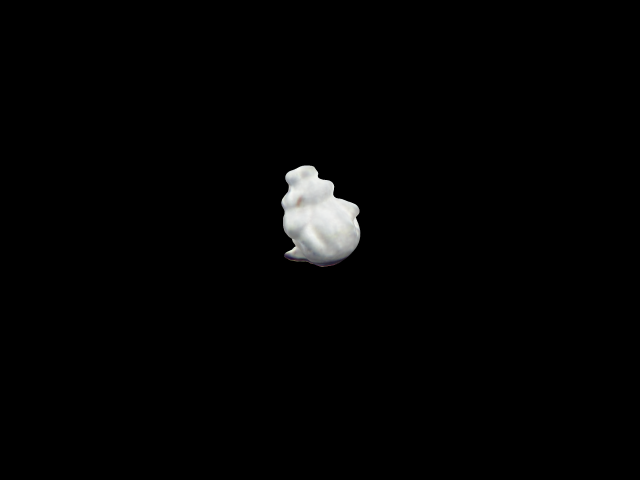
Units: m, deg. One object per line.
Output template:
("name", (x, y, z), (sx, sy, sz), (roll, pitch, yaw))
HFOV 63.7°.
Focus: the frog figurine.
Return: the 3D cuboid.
("frog figurine", (0.003, -0.043, 0.850), (0.138, 0.156, 0.124), (-10, 26, -21))
